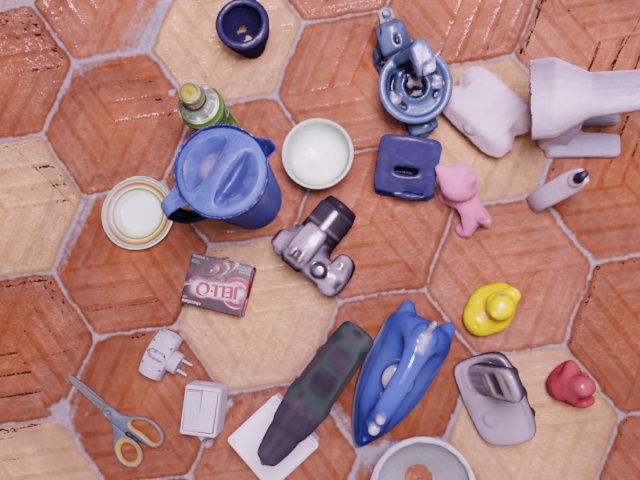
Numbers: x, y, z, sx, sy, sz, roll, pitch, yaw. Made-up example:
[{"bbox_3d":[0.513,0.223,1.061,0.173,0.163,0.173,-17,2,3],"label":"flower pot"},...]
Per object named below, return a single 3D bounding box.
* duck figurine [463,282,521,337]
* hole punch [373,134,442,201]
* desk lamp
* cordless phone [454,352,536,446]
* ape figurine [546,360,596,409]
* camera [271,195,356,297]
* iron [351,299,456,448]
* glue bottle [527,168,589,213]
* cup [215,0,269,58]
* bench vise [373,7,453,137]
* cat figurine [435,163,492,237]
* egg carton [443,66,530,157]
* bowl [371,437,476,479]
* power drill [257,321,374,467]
[{"bbox_3d":[0.284,0.113,0.932,0.104,0.086,0.077,-42,83,-1],"label":"duck figurine"},{"bbox_3d":[0.147,-0.120,0.962,0.108,0.091,0.101,8,84,4],"label":"hole punch"},{"bbox_3d":[0.404,-0.206,0.894,0.203,0.213,0.118,0,84,4],"label":"desk lamp"},{"bbox_3d":[0.278,0.247,0.868,0.094,0.185,0.147,-25,83,1],"label":"cordless phone"},{"bbox_3d":[0.406,0.231,0.909,0.076,0.092,0.078,-3,84,3],"label":"ape figurine"},{"bbox_3d":[0.009,0.003,0.953,0.143,0.101,0.137,39,88,7],"label":"camera"},{"bbox_3d":[0.119,0.227,0.902,0.118,0.141,0.258,28,86,6],"label":"iron"},{"bbox_3d":[0.386,-0.086,0.902,0.078,0.173,0.037,-31,83,0],"label":"glue bottle"},{"bbox_3d":[-0.127,-0.373,1.003,0.091,0.095,0.118,5,84,4],"label":"cup"},{"bbox_3d":[0.131,-0.280,0.915,0.121,0.220,0.207,-38,83,-1],"label":"bench vise"},{"bbox_3d":[0.239,-0.073,0.938,0.067,0.118,0.128,-30,83,0],"label":"cat figurine"},{"bbox_3d":[0.282,-0.218,0.975,0.150,0.069,0.107,44,88,7],"label":"egg carton"},{"bbox_3d":[0.162,0.393,0.915,0.167,0.075,0.167,0,84,4],"label":"bowl"},{"bbox_3d":[-0.003,0.226,0.876,0.075,0.208,0.230,35,87,7],"label":"power drill"}]
